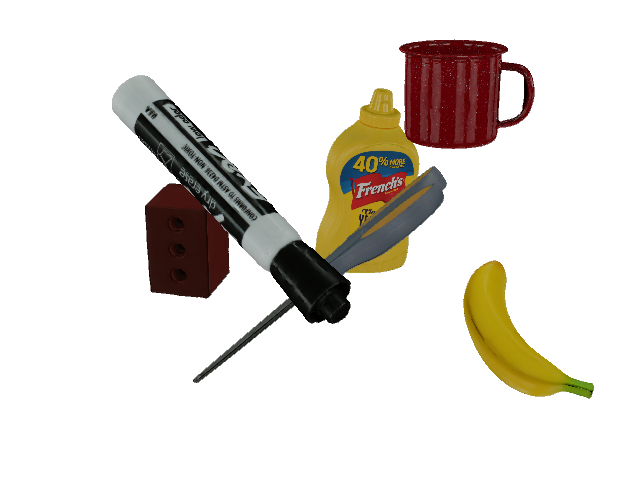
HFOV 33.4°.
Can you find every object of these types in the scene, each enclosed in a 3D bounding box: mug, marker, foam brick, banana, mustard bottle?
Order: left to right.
[{"bbox_3d":[-0.107,0.000,0.869,0.053,0.078,0.051,5,23,15],"label":"foam brick"},{"bbox_3d":[-0.031,-0.015,0.369,0.121,0.020,0.020,45,24,26],"label":"marker"},{"bbox_3d":[0.052,-0.062,1.100,0.096,0.192,0.058,0,24,-16],"label":"mustard bottle"},{"bbox_3d":[0.126,-0.127,0.925,0.117,0.081,0.093,3,19,12],"label":"mug"},{"bbox_3d":[0.160,0.077,0.920,0.069,0.037,0.198,7,30,-21],"label":"banana"}]

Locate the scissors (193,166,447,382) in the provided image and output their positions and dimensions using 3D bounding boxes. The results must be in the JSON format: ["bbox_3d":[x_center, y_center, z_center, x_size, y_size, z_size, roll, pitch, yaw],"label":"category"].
[{"bbox_3d":[0.004,0.023,0.644,0.201,0.016,0.096,-41,6,-9],"label":"scissors"}]
